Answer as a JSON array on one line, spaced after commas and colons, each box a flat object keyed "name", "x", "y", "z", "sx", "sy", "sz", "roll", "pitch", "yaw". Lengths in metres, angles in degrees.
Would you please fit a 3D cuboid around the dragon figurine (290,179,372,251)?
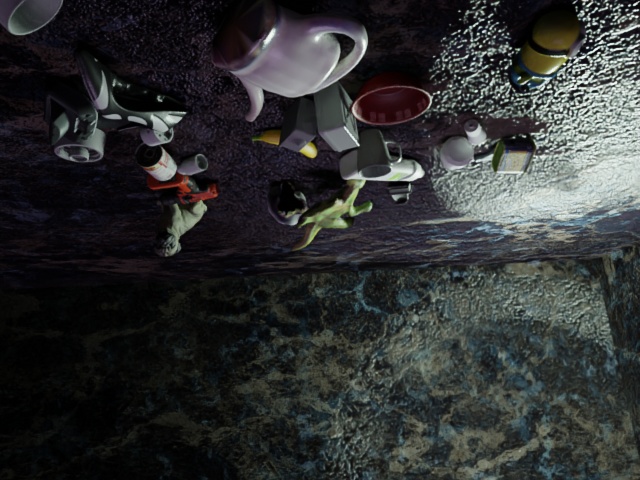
[{"name": "dragon figurine", "x": 0.005, "y": -0.077, "z": 1.532, "sx": 0.405, "sy": 0.123, "sz": 0.243, "roll": -42, "pitch": -18, "yaw": 21}]

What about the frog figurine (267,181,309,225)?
[{"name": "frog figurine", "x": -0.100, "y": -0.106, "z": 1.595, "sx": 0.137, "sy": 0.123, "sz": 0.159, "roll": 32, "pitch": -6, "yaw": -2}]

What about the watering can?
[{"name": "watering can", "x": -0.086, "y": -0.290, "z": 0.868, "sx": 0.223, "sy": 0.105, "sz": 0.344, "roll": 12, "pitch": -21, "yaw": -44}]
